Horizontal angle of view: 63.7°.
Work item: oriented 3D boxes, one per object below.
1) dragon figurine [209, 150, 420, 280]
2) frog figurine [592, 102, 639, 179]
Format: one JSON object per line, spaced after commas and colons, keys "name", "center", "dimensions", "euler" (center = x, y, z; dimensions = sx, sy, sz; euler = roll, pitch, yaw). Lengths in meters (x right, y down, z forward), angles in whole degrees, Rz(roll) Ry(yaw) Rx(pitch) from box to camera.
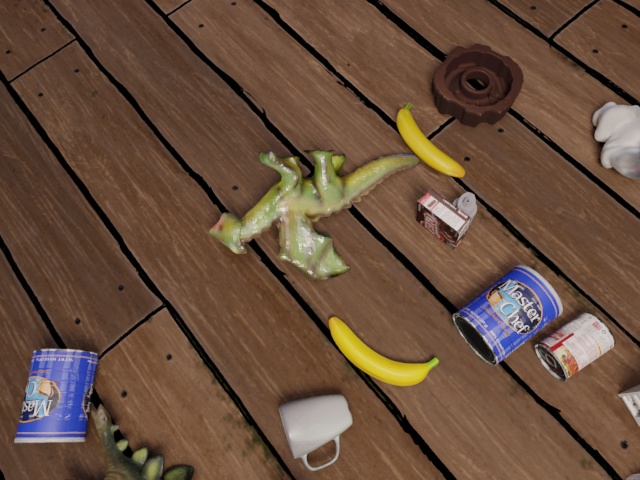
{"name": "dragon figurine", "center": [0.003, -0.048, 0.955], "dimensions": [0.410, 0.121, 0.244], "euler": [-2, 86, -11]}
{"name": "frog figurine", "center": [0.575, -0.187, 0.962], "dimensions": [0.138, 0.120, 0.162], "euler": [-43, 35, -3]}
